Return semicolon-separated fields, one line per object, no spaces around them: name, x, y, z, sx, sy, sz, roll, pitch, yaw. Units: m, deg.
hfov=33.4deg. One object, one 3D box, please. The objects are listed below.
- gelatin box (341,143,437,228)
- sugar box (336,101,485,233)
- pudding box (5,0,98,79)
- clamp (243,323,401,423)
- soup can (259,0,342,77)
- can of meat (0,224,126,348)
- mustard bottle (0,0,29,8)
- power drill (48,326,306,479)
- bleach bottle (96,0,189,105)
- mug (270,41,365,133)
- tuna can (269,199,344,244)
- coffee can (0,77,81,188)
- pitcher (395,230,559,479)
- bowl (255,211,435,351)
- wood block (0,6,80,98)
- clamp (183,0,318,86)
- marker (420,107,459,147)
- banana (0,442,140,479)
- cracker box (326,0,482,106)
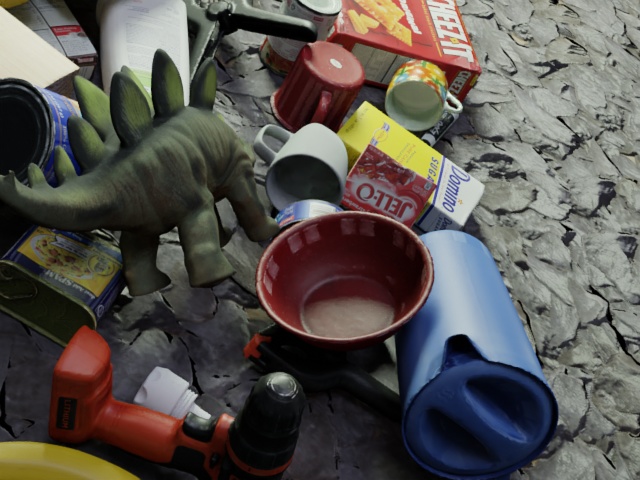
gelatin box;0.071;-0.051;1.162;0.089;0.073;0.030;32;0;1
sugar box;0.099;-0.078;1.224;0.176;0.048;0.093;33;42;3
pudding box;-0.298;-0.214;1.123;0.089;0.039;0.113;-15;57;-36
clamp;0.010;0.103;1.007;0.171;0.039;0.120;20;36;-23
soup can;-0.024;-0.253;1.275;0.068;0.102;0.068;17;44;-17
can of meat;-0.222;0.033;0.920;0.102;0.058;0.083;31;40;-3
mustard bottle;-0.344;-0.281;1.088;0.192;0.058;0.096;15;56;17
power drill;-0.109;0.135;0.809;0.187;0.185;0.057;24;44;4
bleach bottle;-0.188;-0.163;1.123;0.102;0.068;0.251;10;49;-19
mug;-0.001;-0.166;1.221;0.093;0.082;0.117;22;42;-11
tuna can;-0.007;0.001;1.056;0.086;0.086;0.033;20;41;-13
coffee can;-0.234;-0.076;0.938;0.103;0.103;0.140;51;13;20
pitcher;0.132;0.104;0.998;0.145;0.149;0.243;23;28;-15
bowl;0.024;0.047;0.972;0.162;0.055;0.162;-4;45;3
wood block;-0.345;-0.177;1.021;0.206;0.091;0.090;38;42;6
clamp;-0.102;-0.259;1.242;0.164;0.036;0.210;-21;49;-2
marker;0.142;-0.132;1.321;0.020;0.020;0.121;37;42;5
banana;-0.180;0.194;0.806;0.198;0.037;0.069;29;41;-3
cracker box;0.090;-0.272;1.384;0.213;0.072;0.164;10;46;-23
